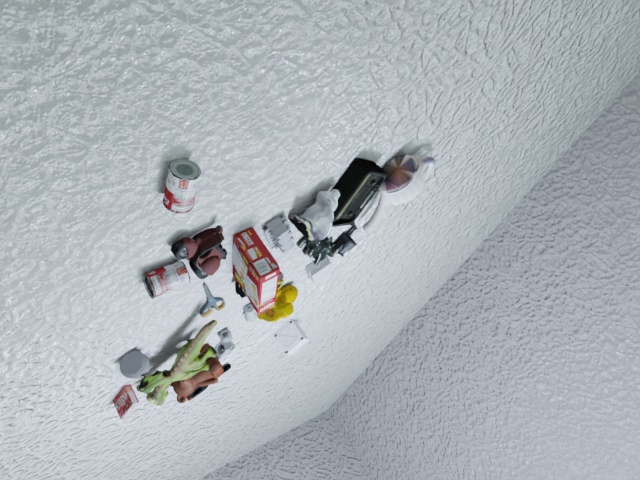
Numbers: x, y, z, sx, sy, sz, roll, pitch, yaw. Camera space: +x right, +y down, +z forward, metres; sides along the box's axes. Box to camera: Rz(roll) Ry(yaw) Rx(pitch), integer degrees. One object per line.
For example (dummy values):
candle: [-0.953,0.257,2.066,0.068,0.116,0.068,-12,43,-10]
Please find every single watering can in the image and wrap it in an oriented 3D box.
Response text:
watering can: [0.254,-0.167,1.753,0.346,0.105,0.222,-43,154,7]

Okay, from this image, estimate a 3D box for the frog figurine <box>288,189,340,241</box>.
frog figurine: [0.005,-0.078,1.549,0.161,0.122,0.136,-39,-171,-21]

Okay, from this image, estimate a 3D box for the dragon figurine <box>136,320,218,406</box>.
dragon figurine: [-0.465,0.409,1.639,0.246,0.123,0.401,-32,158,-44]
